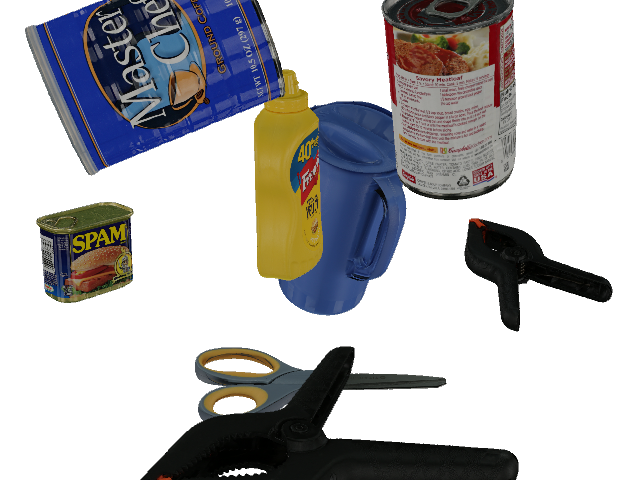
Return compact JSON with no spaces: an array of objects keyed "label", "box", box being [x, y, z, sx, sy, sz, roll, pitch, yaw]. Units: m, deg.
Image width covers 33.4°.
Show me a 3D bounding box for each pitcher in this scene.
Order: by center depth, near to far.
[{"label":"pitcher","box":[0.025,-0.024,1.223,0.145,0.243,0.149,18,41,6]}]

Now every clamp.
[{"label":"clamp","box":[-0.015,0.118,0.619,0.209,0.036,0.165,-9,24,-29]},{"label":"clamp","box":[0.209,0.027,1.078,0.120,0.039,0.171,-6,35,-16]}]

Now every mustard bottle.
[{"label":"mustard bottle","box":[-0.031,-0.066,1.008,0.058,0.192,0.096,7,25,19]}]

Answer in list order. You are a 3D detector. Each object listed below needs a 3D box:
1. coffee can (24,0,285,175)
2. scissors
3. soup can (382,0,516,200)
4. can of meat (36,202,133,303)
[{"label":"coffee can","box":[-0.107,-0.116,0.701,0.140,0.103,0.103,-23,3,-7]},{"label":"scissors","box":[-0.008,0.122,0.839,0.202,0.016,0.096,8,35,12]},{"label":"soup can","box":[0.071,-0.082,0.578,0.068,0.102,0.068,-5,34,4]},{"label":"can of meat","box":[-0.250,0.012,1.147,0.058,0.084,0.101,18,25,40]}]
